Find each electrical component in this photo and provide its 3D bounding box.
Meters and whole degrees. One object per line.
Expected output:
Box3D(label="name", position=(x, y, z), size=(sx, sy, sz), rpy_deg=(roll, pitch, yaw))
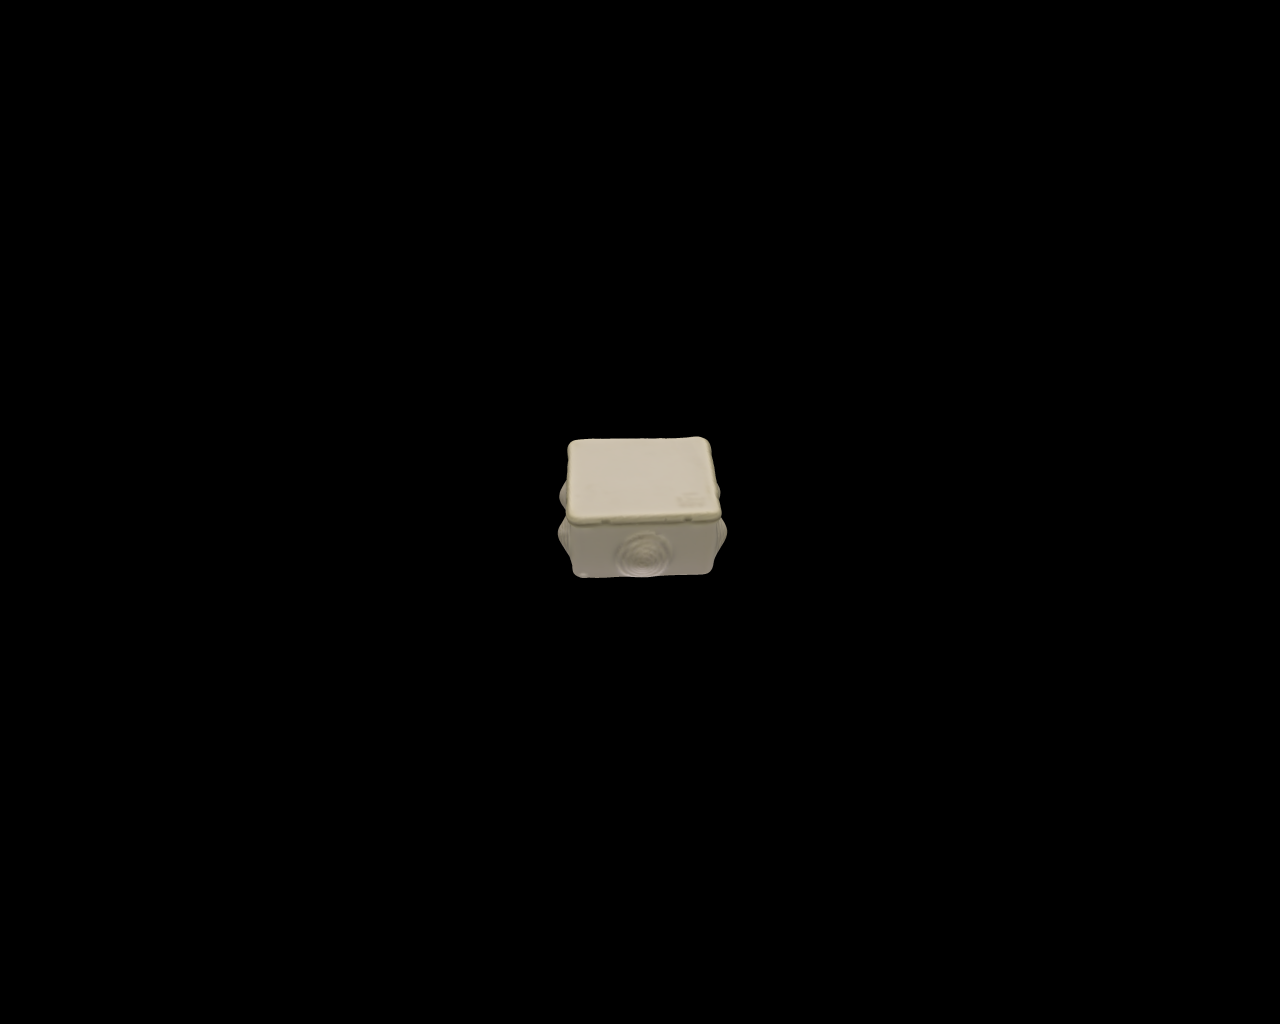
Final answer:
Box3D(label="electrical component", position=(0.001, -0.003, 0.650), size=(0.100, 0.048, 0.100), rpy_deg=(-1, 35, -2))
